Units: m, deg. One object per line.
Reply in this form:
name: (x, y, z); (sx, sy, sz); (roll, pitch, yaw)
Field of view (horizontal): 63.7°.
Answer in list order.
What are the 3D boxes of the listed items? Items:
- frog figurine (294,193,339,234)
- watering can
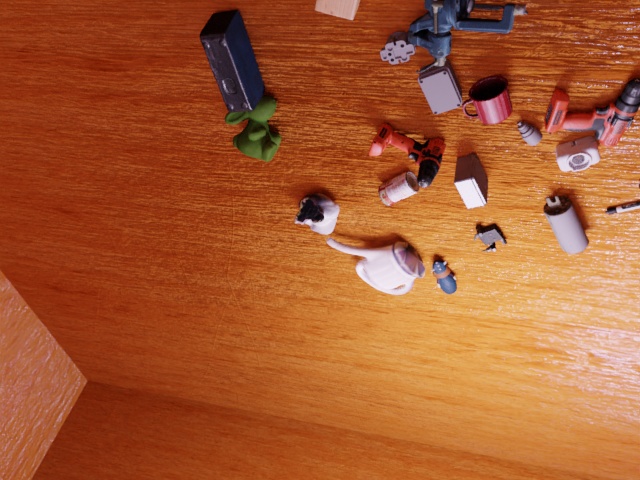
frog figurine: (0.005, -0.083, 1.649); (0.136, 0.124, 0.159); (-25, 160, 27)
watering can: (0.202, 0.071, 1.720); (0.344, 0.106, 0.221); (40, 132, -24)
